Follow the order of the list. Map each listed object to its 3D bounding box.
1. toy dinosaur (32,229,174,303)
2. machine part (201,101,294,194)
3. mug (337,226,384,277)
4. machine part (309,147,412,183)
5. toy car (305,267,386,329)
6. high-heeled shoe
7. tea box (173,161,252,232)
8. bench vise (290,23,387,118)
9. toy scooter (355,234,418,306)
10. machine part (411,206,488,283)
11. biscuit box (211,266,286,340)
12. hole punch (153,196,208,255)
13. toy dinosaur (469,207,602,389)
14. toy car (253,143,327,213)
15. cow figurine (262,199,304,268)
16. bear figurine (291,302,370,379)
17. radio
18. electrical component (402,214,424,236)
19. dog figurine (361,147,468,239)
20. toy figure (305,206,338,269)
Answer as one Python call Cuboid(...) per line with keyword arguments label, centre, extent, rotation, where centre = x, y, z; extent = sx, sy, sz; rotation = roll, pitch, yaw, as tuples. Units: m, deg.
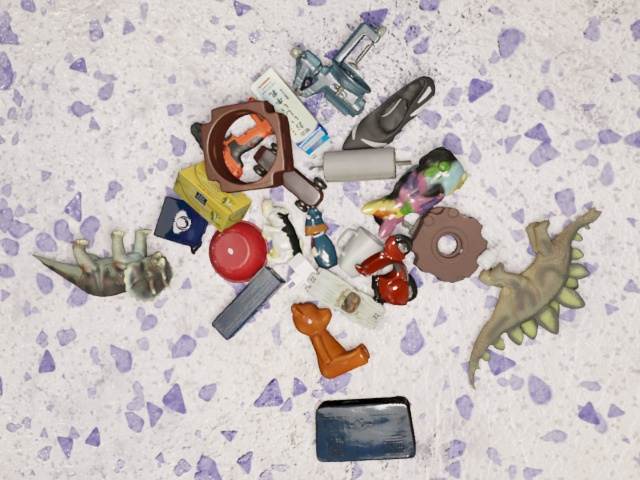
Cuboid(label="toy dinosaur", centre=(-0.538, 0.081, 1.370), extent=(0.405, 0.131, 0.192), rotation=(-12, 85, 16))
Cuboid(label="machine part", centre=(-0.168, -0.215, 1.261), extent=(0.202, 0.087, 0.200), rotation=(-6, 94, 14))
Cuboid(label="mug", centre=(0.085, 0.028, 1.261), extent=(0.109, 0.081, 0.107), rotation=(31, 102, -30))
Cuboid(label="machine part", centre=(0.095, -0.177, 1.276), extent=(0.243, 0.079, 0.079), rotation=(-3, 88, 11))
Cuboid(label="toy car", centre=(0.060, 0.137, 1.263), extent=(0.202, 0.056, 0.073), rotation=(32, 94, -9))
Cuboid(label="high-heeled shoe", centre=(0.154, -0.284, 1.234), extent=(0.249, 0.145, 0.086), rotation=(-33, 82, 6))
Cuboid(label="tea box", centre=(-0.265, -0.109, 1.322), extent=(0.170, 0.098, 0.068), rotation=(38, 129, 9))
Cuboid(label="bench vise", centre=(0.052, -0.417, 1.261), extent=(0.223, 0.129, 0.240), rotation=(44, 113, 1))
Cuboid(label="toy scooter", centre=(0.148, 0.080, 1.220), extent=(0.135, 0.075, 0.183), rotation=(-17, 117, -14))
Cuboid(label="machine part", centre=(0.293, 0.012, 1.230), extent=(0.179, 0.056, 0.179), rotation=(0, 94, 1))
Cuboid(label="biscuit box", centre=(-0.176, 0.155, 1.323), extent=(0.063, 0.059, 0.202), rotation=(45, 95, 8))
Cuboid(label="hole punch", centre=(-0.346, -0.045, 1.350), extent=(0.116, 0.092, 0.142), rotation=(17, 87, 7))
Cuboid(label="toy dinosaur", centre=(0.456, 0.120, 1.187), extent=(0.198, 0.105, 0.471), rotation=(43, 100, 6))
Cuboid(label="toy car", centre=(-0.075, -0.154, 1.317), extent=(0.202, 0.053, 0.089), rotation=(39, 106, 5))
Cuboid(label="cow figurine", centre=(-0.093, -0.021, 1.308), extent=(0.098, 0.068, 0.167), rotation=(-8, 90, -4))
Cuboid(label="bear figurine", centre=(0.020, 0.218, 1.259), extent=(0.132, 0.120, 0.196), rotation=(-25, 78, 5))
Cuboid(label="radio", centre=(0.104, 0.440, 1.255), extent=(0.230, 0.073, 0.131), rotation=(-7, 86, 9))
Cuboid(label="electrical component", centre=(0.243, -0.030, 1.269), extent=(0.094, 0.021, 0.063), rotation=(31, 93, 7))
Cuboid(label="dog figurine", centre=(0.203, -0.099, 1.208), extent=(0.219, 0.191, 0.108), rotation=(-37, 88, -8))
Cuboid(label="toy figure", centre=(-0.003, -0.004, 1.295), extent=(0.058, 0.064, 0.154), rotation=(-21, 85, 23))
